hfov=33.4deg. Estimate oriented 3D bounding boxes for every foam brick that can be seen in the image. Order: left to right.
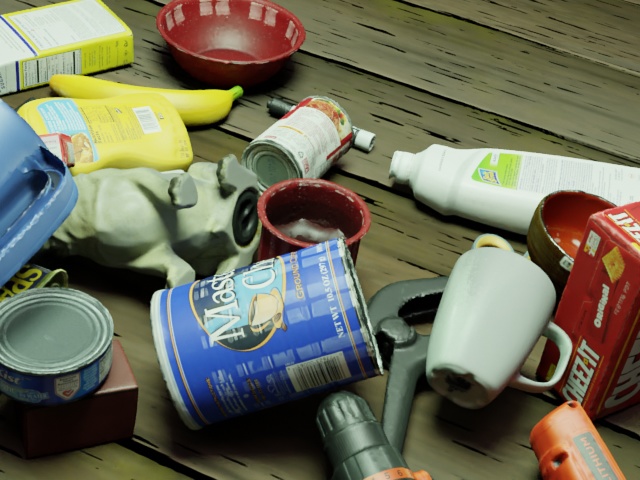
[{"bbox_3d":[-0.172,0.110,0.748,0.078,0.051,0.053,-8,40,-21],"label":"foam brick"}]

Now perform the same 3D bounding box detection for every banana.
[{"bbox_3d":[-0.175,-0.140,1.077,0.197,0.037,0.069,4,19,-9],"label":"banana"}]

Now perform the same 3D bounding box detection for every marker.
[{"bbox_3d":[-0.001,-0.120,1.099,0.121,0.020,0.020,22,40,16],"label":"marker"}]

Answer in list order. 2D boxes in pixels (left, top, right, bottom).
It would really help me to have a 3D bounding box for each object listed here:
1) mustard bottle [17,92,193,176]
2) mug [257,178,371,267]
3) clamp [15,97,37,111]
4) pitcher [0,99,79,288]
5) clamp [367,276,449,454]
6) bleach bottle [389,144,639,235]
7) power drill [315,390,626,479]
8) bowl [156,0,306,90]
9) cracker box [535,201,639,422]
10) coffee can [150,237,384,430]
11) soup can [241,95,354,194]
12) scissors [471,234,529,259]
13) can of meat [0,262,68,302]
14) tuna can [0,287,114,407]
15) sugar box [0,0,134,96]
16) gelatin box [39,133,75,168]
[{"bbox_3d":[-0.217,-0.087,0.957,0.191,0.058,0.096,-8,55,-33],"label":"mustard bottle"},{"bbox_3d":[-0.006,0.001,0.895,0.093,0.081,0.117,17,39,9],"label":"mug"},{"bbox_3d":[-0.326,-0.087,0.971,0.120,0.039,0.171,6,38,-7],"label":"clamp"},{"bbox_3d":[-0.281,0.013,0.701,0.145,0.149,0.242,38,54,-9],"label":"pitcher"},{"bbox_3d":[0.061,0.090,0.834,0.209,0.036,0.165,-23,50,-30],"label":"clamp"},{"bbox_3d":[0.192,-0.049,1.017,0.251,0.068,0.102,13,38,8],"label":"bleach bottle"},{"bbox_3d":[0.104,0.166,0.716,0.187,0.057,0.184,-11,56,-21],"label":"power drill"},{"bbox_3d":[-0.098,-0.210,1.161,0.162,0.055,0.162,6,38,-5],"label":"bowl"},{"bbox_3d":[0.289,0.040,0.843,0.213,0.164,0.072,-15,43,-28],"label":"cracker box"},{"bbox_3d":[-0.036,0.066,0.754,0.140,0.103,0.103,-17,40,4],"label":"coffee can"},{"bbox_3d":[-0.021,-0.086,1.013,0.068,0.068,0.102,25,41,18],"label":"soup can"},{"bbox_3d":[0.150,0.052,0.916,0.096,0.016,0.201,29,41,19],"label":"scissors"},{"bbox_3d":[-0.251,0.052,0.798,0.084,0.057,0.102,19,39,12],"label":"can of meat"},{"bbox_3d":[-0.183,0.072,0.722,0.086,0.034,0.086,6,37,-5],"label":"tuna can"},{"bbox_3d":[-0.294,-0.204,1.121,0.175,0.048,0.093,-22,48,-29],"label":"sugar box"},{"bbox_3d":[-0.247,-0.066,0.865,0.089,0.030,0.073,-9,4,-7],"label":"gelatin box"}]
